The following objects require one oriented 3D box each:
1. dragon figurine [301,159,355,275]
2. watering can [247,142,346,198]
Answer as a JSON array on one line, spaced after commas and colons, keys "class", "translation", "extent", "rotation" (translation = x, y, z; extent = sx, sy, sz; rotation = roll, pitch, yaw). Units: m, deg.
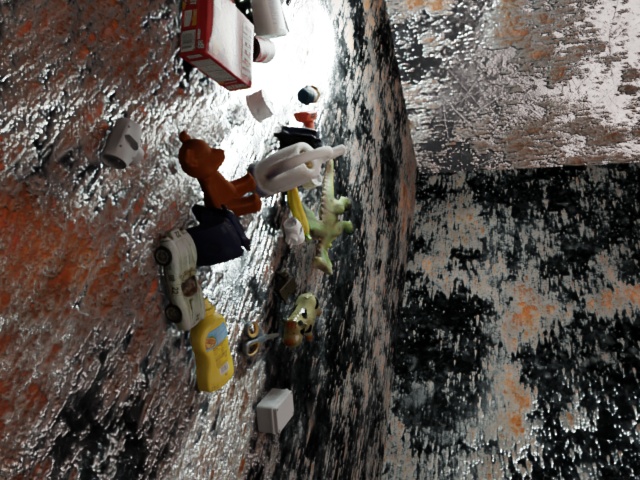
[{"class": "dragon figurine", "translation": [0.005, -0.087, 1.722], "extent": [0.243, 0.121, 0.412], "rotation": [-1, 80, -62]}, {"class": "watering can", "translation": [-0.058, -0.196, 1.366], "extent": [0.104, 0.223, 0.351], "rotation": [68, 22, -4]}]
